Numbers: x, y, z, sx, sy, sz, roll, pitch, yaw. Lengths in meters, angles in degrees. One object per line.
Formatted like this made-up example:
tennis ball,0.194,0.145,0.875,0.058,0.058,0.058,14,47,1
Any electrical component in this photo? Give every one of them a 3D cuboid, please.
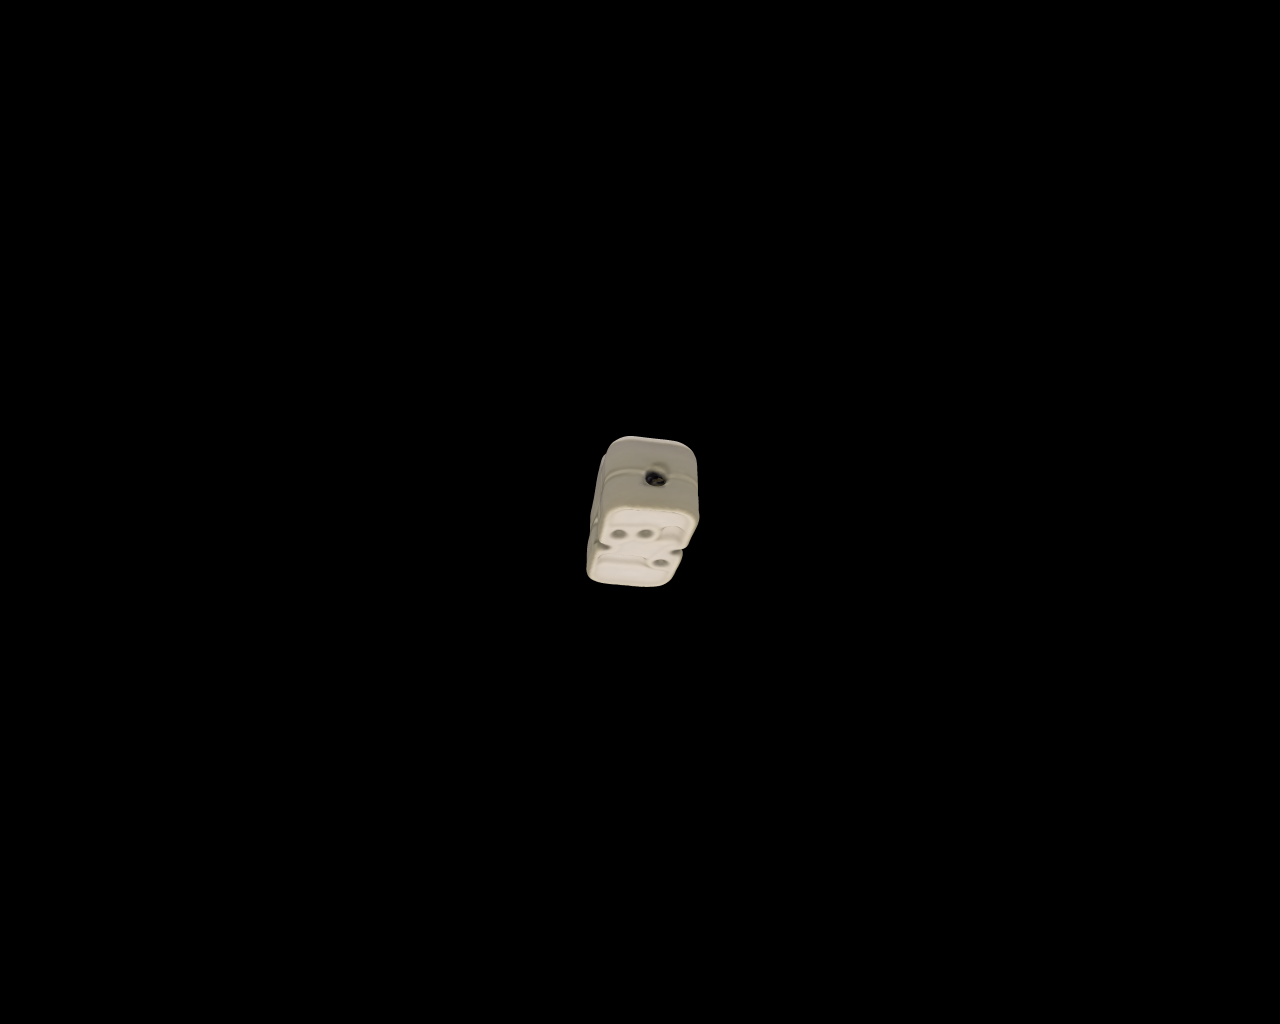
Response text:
electrical component,0.001,-0.003,0.650,0.054,0.059,0.095,6,-32,-9
